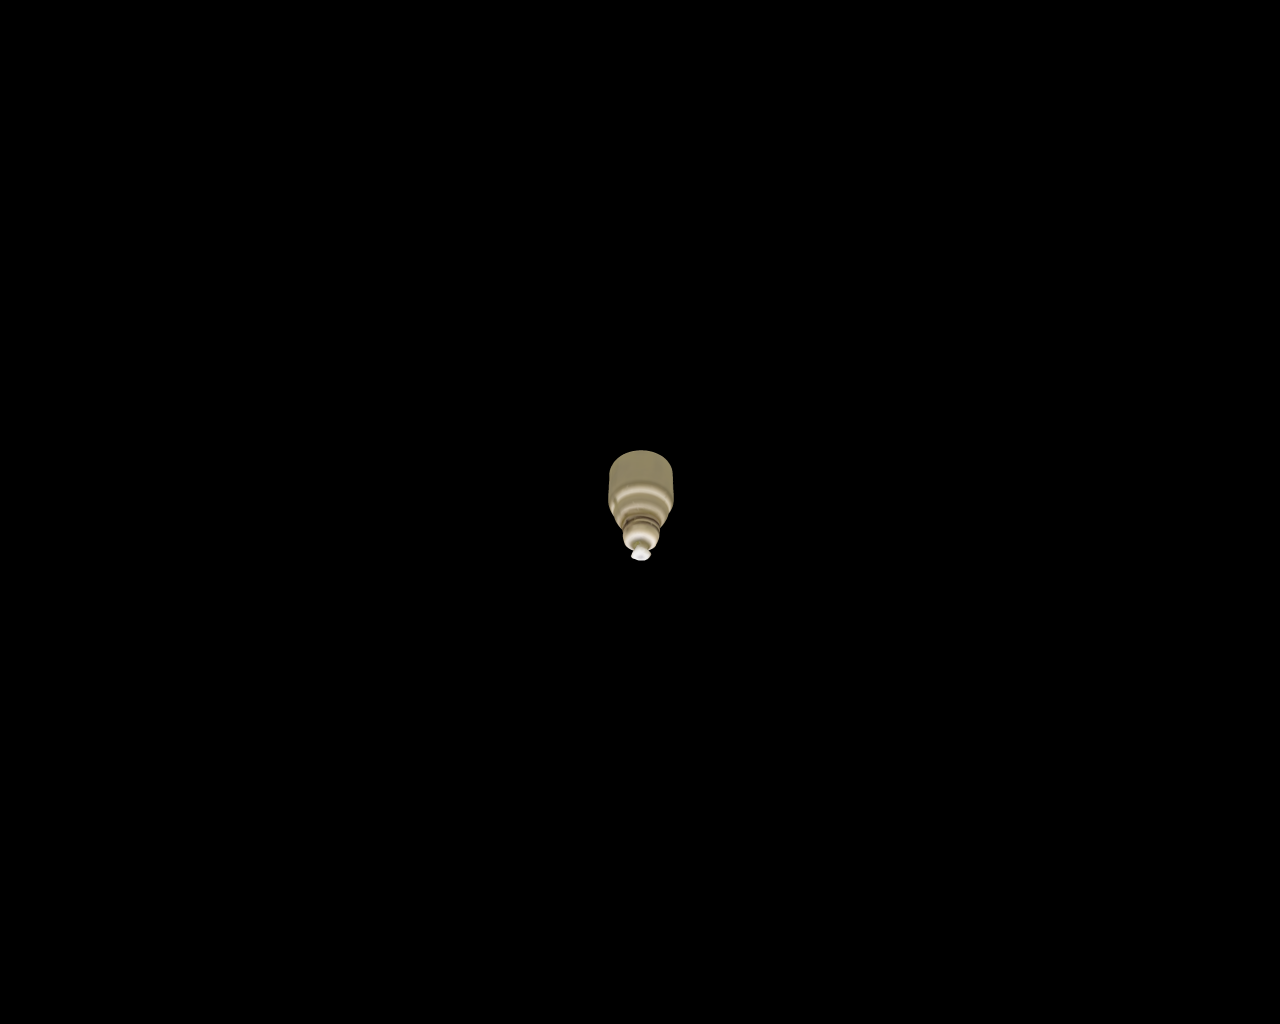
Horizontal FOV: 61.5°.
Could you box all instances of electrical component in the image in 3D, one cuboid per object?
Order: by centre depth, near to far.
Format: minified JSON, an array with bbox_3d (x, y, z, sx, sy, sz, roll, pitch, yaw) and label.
[{"bbox_3d":[0.001,-0.003,0.650,0.040,0.078,0.040,0,-43,0],"label":"electrical component"}]
